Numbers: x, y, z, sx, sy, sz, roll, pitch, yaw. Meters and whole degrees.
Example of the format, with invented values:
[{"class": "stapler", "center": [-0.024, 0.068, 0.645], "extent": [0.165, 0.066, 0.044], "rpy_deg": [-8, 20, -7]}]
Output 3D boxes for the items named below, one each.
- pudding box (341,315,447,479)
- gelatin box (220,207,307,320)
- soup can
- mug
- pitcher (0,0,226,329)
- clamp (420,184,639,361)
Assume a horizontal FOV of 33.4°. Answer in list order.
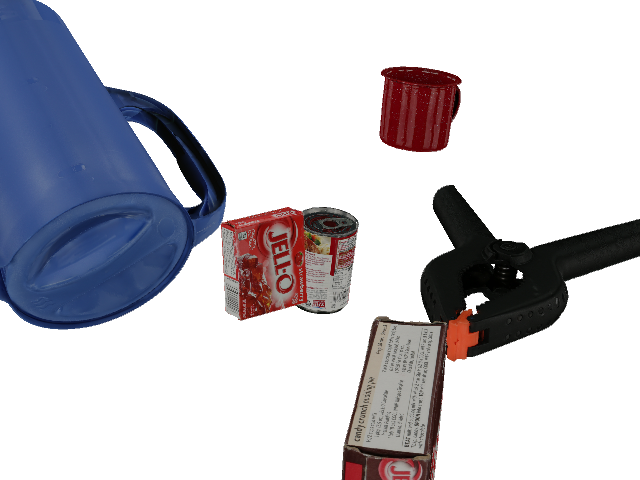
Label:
[{"class": "pudding box", "center": [0.032, 0.098, 0.467], "extent": [0.039, 0.090, 0.113], "rpy_deg": [6, 25, 5]}, {"class": "gelatin box", "center": [-0.050, 0.020, 0.959], "extent": [0.073, 0.089, 0.030], "rpy_deg": [-14, 22, -33]}, {"class": "soup can", "center": [0.004, 0.023, 1.194], "extent": [0.068, 0.102, 0.068], "rpy_deg": [5, 27, -3]}, {"class": "mug", "center": [0.121, -0.154, 1.247], "extent": [0.117, 0.081, 0.093], "rpy_deg": [-16, 29, -43]}, {"class": "pitcher", "center": [-0.187, -0.068, 0.775], "extent": [0.145, 0.243, 0.149], "rpy_deg": [-41, -33, 14]}, {"class": "clamp", "center": [0.118, 0.016, 0.722], "extent": [0.165, 0.036, 0.209], "rpy_deg": [14, 30, 29]}]
